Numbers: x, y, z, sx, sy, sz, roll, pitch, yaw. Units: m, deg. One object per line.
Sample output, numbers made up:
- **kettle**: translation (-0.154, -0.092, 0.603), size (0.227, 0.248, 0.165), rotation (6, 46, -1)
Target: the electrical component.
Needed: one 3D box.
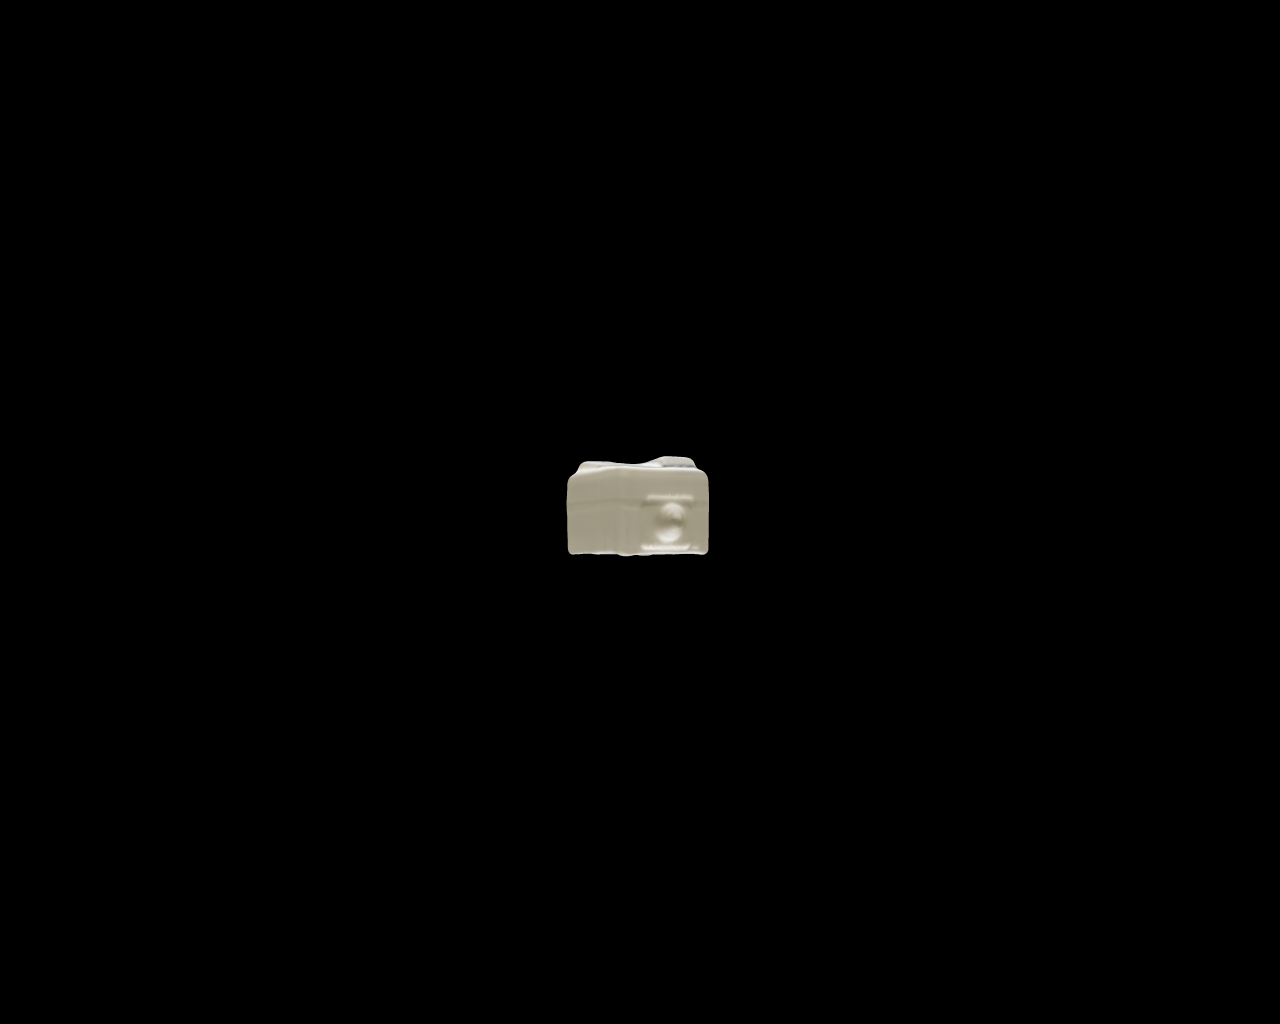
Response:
- **electrical component**: translation (0.001, -0.003, 0.650), size (0.062, 0.061, 0.096), rotation (1, -2, -28)
